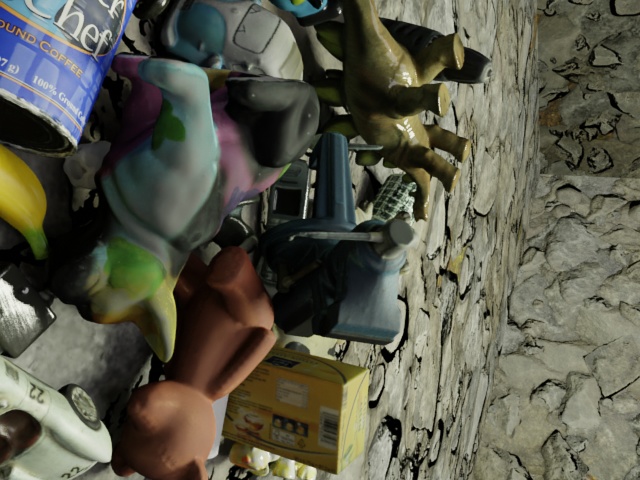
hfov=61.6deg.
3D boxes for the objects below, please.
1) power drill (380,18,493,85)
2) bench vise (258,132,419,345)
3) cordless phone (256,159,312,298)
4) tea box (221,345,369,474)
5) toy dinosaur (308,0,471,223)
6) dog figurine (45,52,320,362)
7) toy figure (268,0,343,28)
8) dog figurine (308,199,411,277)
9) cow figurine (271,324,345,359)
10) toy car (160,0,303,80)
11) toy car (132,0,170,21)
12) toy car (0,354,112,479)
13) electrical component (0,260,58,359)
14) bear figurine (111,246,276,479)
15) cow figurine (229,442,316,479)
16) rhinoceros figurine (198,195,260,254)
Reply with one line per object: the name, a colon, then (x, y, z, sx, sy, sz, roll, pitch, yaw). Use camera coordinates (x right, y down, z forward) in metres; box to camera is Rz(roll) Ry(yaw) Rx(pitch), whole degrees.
power drill: (0.136, -0.217, 0.798, 0.086, 0.232, 0.207, -43, 152, -20)
bench vise: (0.011, -0.014, 0.519, 0.223, 0.129, 0.240, 121, -28, -60)
cordless phone: (-0.001, -0.002, 0.639, 0.088, 0.147, 0.184, -15, 111, -69)
tea box: (-0.038, 0.175, 0.586, 0.068, 0.170, 0.098, -5, 102, -60)
toy dinosaur: (0.078, -0.195, 0.689, 0.105, 0.199, 0.470, -60, 144, -35)
dog figurine: (-0.100, -0.023, 0.410, 0.191, 0.109, 0.219, -3, 113, -40)
toy figure: (-0.039, -0.264, 0.468, 0.089, 0.082, 0.180, -50, 148, -9)
dog figurine: (0.030, 0.022, 0.779, 0.190, 0.121, 0.172, -9, 101, -47)
cow figurine: (-0.013, 0.122, 0.719, 0.195, 0.086, 0.127, -14, 115, -60)
toy car: (-0.070, -0.167, 0.522, 0.161, 0.103, 0.109, 57, 48, -48)
toy car: (-0.132, -0.277, 0.435, 0.089, 0.053, 0.202, 45, 58, -53)
toy car: (-0.211, 0.106, 0.334, 0.073, 0.056, 0.201, -31, 137, -4)
electrical component: (-0.219, 0.047, 0.373, 0.094, 0.021, 0.063, -54, 140, -40)
bear figurine: (-0.124, 0.112, 0.474, 0.196, 0.120, 0.131, -60, 141, -28)
cow figurine: (-0.052, 0.252, 0.686, 0.167, 0.068, 0.098, 51, 47, -58)
rhinoceros figurine: (-0.106, -0.059, 0.508, 0.112, 0.073, 0.190, -64, 147, -34)
